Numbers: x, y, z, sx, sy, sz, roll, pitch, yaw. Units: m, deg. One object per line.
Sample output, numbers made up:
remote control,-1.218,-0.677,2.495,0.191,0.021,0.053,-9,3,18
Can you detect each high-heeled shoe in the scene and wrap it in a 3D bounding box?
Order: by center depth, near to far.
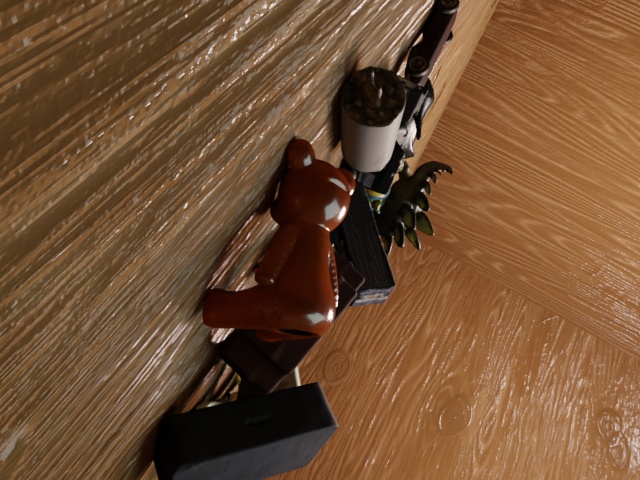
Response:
high-heeled shoe,0.178,-0.261,1.167,0.249,0.086,0.145,159,-69,-75

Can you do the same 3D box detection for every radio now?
radio,-0.102,0.275,0.726,0.229,0.073,0.131,-3,137,-30

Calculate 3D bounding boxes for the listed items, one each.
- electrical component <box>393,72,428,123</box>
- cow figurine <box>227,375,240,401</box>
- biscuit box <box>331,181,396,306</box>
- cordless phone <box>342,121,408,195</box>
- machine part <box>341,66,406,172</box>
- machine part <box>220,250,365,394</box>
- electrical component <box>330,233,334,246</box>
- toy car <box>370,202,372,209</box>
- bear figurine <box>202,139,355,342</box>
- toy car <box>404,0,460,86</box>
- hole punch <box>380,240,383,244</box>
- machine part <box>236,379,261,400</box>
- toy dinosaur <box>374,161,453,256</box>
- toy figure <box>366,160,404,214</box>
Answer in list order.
electrical component,0.112,-0.210,0.788,0.047,0.075,0.119,-65,175,29
cow figurine,-0.138,0.291,1.057,0.167,0.068,0.098,-52,175,-42
biscuit box,0.057,0.001,0.843,0.059,0.063,0.203,107,-26,-56
cordless phone,0.105,-0.183,0.905,0.146,0.089,0.184,107,4,-56
machine part,0.065,-0.147,0.693,0.079,0.079,0.243,-59,173,-9
machine part,-0.044,0.106,0.738,0.201,0.087,0.201,-49,-179,-18
electrical component,-0.003,-0.002,0.940,0.102,0.045,0.078,-59,-159,5
toy car,0.052,-0.022,1.049,0.201,0.073,0.056,105,-11,-61
bear figurine,-0.035,0.004,0.577,0.120,0.132,0.196,24,63,-49
toy car,0.183,-0.323,0.912,0.202,0.053,0.089,-63,169,-16
hole punch,0.072,0.006,1.203,0.092,0.116,0.142,-53,173,7
machine part,-0.106,0.243,0.926,0.179,0.056,0.179,-166,-92,-88
toy dinosaur,0.185,-0.081,1.215,0.105,0.198,0.471,-16,159,-14
toy figure,0.112,-0.118,1.110,0.089,0.082,0.180,-55,173,-48
